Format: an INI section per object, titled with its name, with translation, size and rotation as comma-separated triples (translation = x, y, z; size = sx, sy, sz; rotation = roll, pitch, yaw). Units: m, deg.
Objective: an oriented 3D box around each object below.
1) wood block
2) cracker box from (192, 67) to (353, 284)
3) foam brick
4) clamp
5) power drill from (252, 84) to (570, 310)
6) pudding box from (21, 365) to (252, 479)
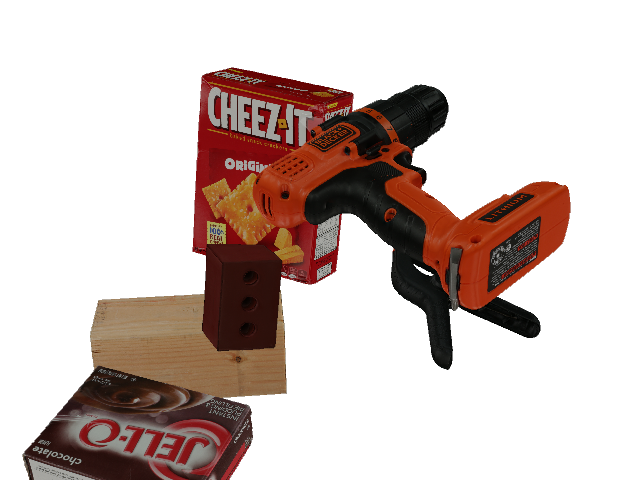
[wood block]
translation = -0.144, 0.118, 1.187
size = 0.206, 0.091, 0.090
rotation = -3, 24, -4
[cracker box]
translation = -0.058, -0.073, 1.203
size = 0.164, 0.214, 0.072
rotation = 16, 23, 26
[foam brick]
translation = -0.066, 0.046, 0.885
size = 0.053, 0.078, 0.051
rotation = -1, 14, -21
[clamp]
translation = 0.132, 0.052, 1.044
size = 0.120, 0.039, 0.171
rotation = -4, 44, -26
[power drill]
translation = 0.075, -0.038, 0.739
size = 0.184, 0.057, 0.188
rotation = -34, 45, -31
[pudding box]
translation = -0.110, 0.129, 0.657
size = 0.114, 0.039, 0.090
rotation = 10, 33, 17
